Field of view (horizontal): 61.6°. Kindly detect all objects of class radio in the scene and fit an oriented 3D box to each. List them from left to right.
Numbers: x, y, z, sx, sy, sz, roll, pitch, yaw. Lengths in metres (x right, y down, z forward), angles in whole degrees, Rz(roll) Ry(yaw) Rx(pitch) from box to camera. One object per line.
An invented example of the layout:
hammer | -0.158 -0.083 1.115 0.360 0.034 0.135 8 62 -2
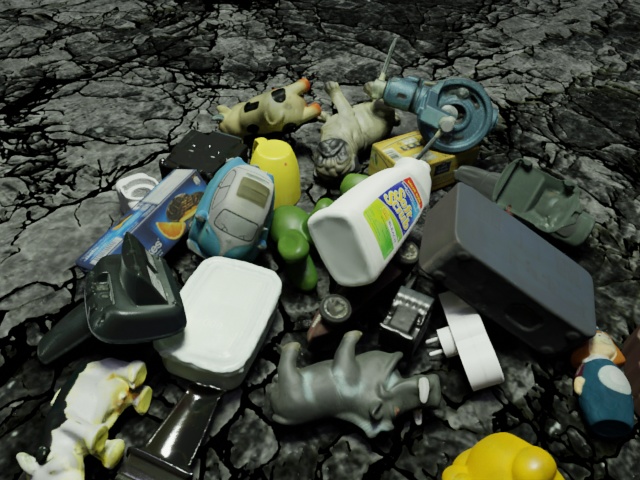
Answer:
radio | 0.238 0.040 0.681 0.229 0.073 0.131 33 42 -7

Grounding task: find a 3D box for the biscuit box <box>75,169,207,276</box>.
biscuit box | -0.235 -0.013 0.742 0.059 0.062 0.203 7 49 43

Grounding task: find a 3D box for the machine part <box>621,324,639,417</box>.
machine part | 0.457 0.168 0.643 0.179 0.056 0.179 1 44 -1

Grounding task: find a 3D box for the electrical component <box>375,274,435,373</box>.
electrical component | 0.113 0.098 0.679 0.048 0.074 0.119 23 43 20

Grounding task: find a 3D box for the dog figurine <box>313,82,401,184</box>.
dog figurine | 0.071 -0.174 0.962 0.172 0.121 0.190 -2 58 -2

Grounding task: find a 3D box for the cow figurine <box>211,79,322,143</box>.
cow figurine | -0.106 -0.220 0.960 0.127 0.085 0.195 -34 24 -32

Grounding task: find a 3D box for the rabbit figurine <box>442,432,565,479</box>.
rabbit figurine | 0.139 0.261 0.471 0.173 0.162 0.122 -33 65 -11

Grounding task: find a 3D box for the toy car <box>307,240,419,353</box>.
toy car | 0.052 0.069 0.689 0.202 0.089 0.053 -34 70 -32

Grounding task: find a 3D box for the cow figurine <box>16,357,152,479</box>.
cow figurine | -0.251 0.196 0.548 0.098 0.068 0.167 8 40 12

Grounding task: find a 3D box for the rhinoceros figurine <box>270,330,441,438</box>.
rhinoceros figurine | 0.039 0.165 0.601 0.190 0.073 0.112 -2 42 -6

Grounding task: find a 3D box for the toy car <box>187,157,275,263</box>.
toy car | -0.106 -0.044 0.734 0.109 0.103 0.161 28 66 -19

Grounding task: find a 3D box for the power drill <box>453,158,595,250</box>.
power drill | 0.297 -0.061 0.802 0.232 0.207 0.086 31 92 16

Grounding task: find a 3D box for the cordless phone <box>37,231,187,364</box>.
cordless phone | -0.251 0.093 0.612 0.184 0.088 0.147 -39 37 -2

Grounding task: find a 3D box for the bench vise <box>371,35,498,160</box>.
bench vise | 0.183 -0.214 0.867 0.224 0.128 0.241 30 26 0

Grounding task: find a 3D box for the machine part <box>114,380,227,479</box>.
machine part | -0.152 0.210 0.565 0.084 0.039 0.139 15 46 19

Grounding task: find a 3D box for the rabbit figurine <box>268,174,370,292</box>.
rabbit figurine | -0.002 -0.002 0.772 0.170 0.121 0.159 1 47 24

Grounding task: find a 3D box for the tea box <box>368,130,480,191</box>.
tea box | 0.180 -0.138 0.937 0.170 0.068 0.098 -18 48 -24

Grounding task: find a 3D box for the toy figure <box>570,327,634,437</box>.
toy figure | 0.337 0.158 0.646 0.064 0.058 0.154 39 39 -19

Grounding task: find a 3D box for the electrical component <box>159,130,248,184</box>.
electrical component | -0.189 -0.133 0.913 0.115 0.058 0.134 18 45 11
